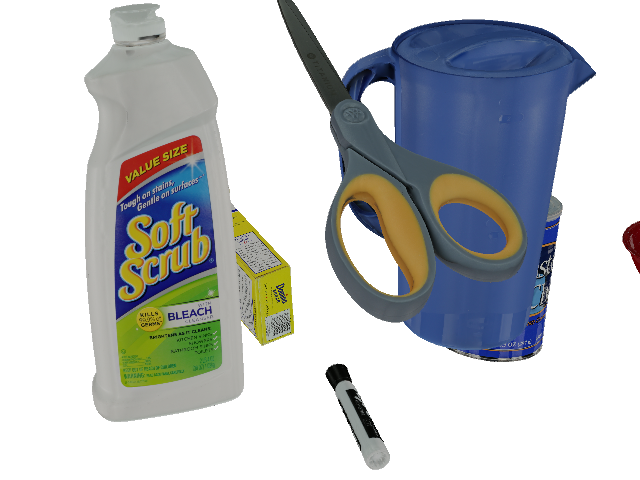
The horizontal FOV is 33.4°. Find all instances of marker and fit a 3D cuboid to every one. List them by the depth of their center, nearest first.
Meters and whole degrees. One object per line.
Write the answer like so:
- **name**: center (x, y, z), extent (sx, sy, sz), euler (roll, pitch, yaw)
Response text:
- **marker**: center (0.027, 0.134, 0.837), extent (0.020, 0.020, 0.121), euler (0, 27, -16)

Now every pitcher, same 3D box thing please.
- **pitcher**: center (0.107, -0.041, 0.827), extent (0.149, 0.243, 0.144), euler (24, 36, 36)

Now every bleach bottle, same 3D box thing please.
- **bleach bottle**: center (-0.106, -0.017, 0.659), extent (0.102, 0.251, 0.068), euler (-9, 21, -11)

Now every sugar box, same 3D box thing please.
- **sugar box**: center (-0.088, 0.022, 1.121), extent (0.048, 0.093, 0.176), euler (-19, 41, -21)

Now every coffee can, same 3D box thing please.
- **coffee can**: center (0.164, 0.027, 0.992), extent (0.103, 0.140, 0.103), euler (3, 20, -1)

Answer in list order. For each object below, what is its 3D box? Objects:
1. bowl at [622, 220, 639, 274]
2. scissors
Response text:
- **bowl**: center (0.406, 0.026, 1.150), extent (0.162, 0.055, 0.162), euler (-2, 24, 1)
- **scissors**: center (0.034, -0.048, 0.491), extent (0.096, 0.202, 0.016), euler (1, -40, -11)
